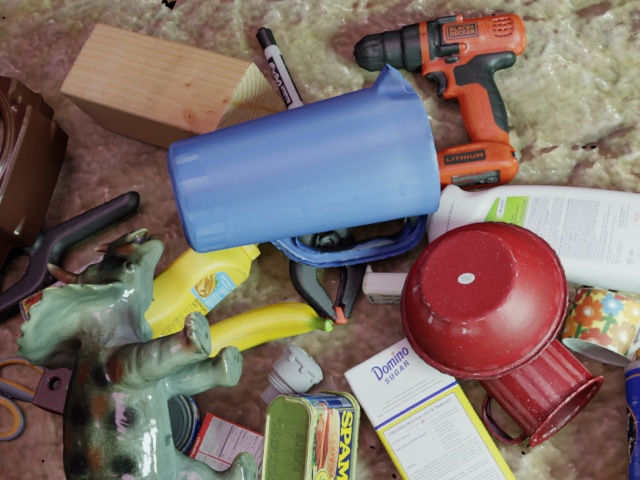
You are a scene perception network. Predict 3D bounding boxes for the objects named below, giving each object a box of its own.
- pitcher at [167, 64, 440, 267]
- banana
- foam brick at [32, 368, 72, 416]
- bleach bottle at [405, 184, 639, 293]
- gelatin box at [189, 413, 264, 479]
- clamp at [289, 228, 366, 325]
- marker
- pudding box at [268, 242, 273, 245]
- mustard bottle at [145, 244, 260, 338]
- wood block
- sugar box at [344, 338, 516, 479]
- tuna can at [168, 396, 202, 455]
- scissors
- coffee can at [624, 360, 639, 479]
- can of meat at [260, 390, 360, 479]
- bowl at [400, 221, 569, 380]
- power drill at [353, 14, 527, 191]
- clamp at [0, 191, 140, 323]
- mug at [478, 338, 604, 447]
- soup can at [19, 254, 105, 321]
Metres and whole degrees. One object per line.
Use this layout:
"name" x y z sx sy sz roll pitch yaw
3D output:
"pitcher" -0.013 -0.055 1.009 0.242 0.145 0.149 -13 72 -3
"banana" -0.087 0.099 1.064 0.198 0.069 0.037 -19 99 -2
"foam brick" -0.240 0.156 1.077 0.078 0.051 0.053 14 74 13
"bleach bottle" 0.211 -0.016 1.058 0.251 0.068 0.102 10 73 15
"gelatin box" -0.083 0.219 1.042 0.089 0.030 0.073 20 75 11
"clamp" -0.007 0.001 1.079 0.120 0.039 0.171 -2 80 -8
"marker" -0.043 -0.185 1.177 0.020 0.020 0.121 -23 70 1
"pudding box" -0.058 -0.062 1.127 0.090 0.039 0.113 24 77 16
"mustard bottle" -0.129 0.047 1.071 0.191 0.096 0.058 -41 69 -5
"wood block" -0.156 -0.151 1.122 0.206 0.090 0.090 19 75 28
"sugar box" 0.105 0.183 1.017 0.093 0.048 0.176 -29 66 -2
"tuna can" -0.162 0.184 1.064 0.086 0.033 0.086 -3 71 8
"scissors" -0.377 0.152 1.119 0.202 0.016 0.096 8 73 12
"coffee can" 0.326 0.182 0.951 0.103 0.103 0.140 0 72 9
"can of meat" -0.010 0.192 0.995 0.058 0.083 0.102 2 85 32
"bowl" 0.142 0.044 0.979 0.162 0.055 0.162 -11 60 20
"power drill" 0.130 -0.146 1.116 0.184 0.057 0.187 -7 72 10
"clamp" -0.313 -0.005 1.150 0.165 0.036 0.210 33 80 23
"mug" 0.196 0.141 1.001 0.081 0.093 0.117 47 120 25
"soup can" -0.247 0.066 1.100 0.102 0.068 0.068 -30 70 -3
